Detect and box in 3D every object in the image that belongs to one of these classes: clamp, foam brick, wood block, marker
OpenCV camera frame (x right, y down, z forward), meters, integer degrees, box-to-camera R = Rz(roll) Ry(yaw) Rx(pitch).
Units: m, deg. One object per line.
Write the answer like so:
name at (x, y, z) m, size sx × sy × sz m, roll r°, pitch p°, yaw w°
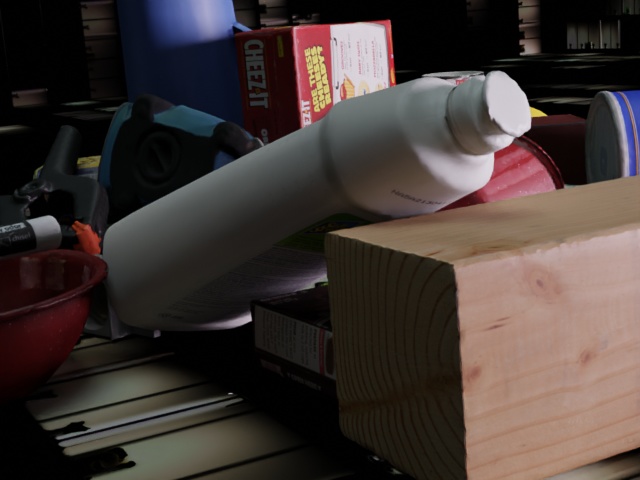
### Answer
clamp at (-0.228, -0.035, 0.887) m, size 0.164 × 0.036 × 0.210 m, roll -39°, pitch 38°, yaw -28°
foam brick at (0.186, -0.059, 0.865) m, size 0.051 × 0.078 × 0.053 m, roll -4°, pitch 14°, yaw -4°
wood block at (0.116, 0.028, 0.444) m, size 0.205 × 0.090 × 0.091 m, roll -11°, pitch 14°, yaw -27°
marker at (-0.188, 0.008, 0.541) m, size 0.120 × 0.020 × 0.020 m, roll -15°, pitch 16°, yaw -42°

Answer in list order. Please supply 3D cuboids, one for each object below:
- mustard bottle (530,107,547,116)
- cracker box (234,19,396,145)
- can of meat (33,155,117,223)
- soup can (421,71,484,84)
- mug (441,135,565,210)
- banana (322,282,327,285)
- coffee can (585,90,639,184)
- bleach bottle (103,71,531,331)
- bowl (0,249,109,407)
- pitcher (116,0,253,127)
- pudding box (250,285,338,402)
mustard bottle at (0.151, -0.080, 0.951) m, size 0.192 × 0.096 × 0.058 m, roll 2°, pitch 52°, yaw 22°
cracker box at (0.004, -0.125, 1.028) m, size 0.072 × 0.164 × 0.213 m, roll 0°, pitch 12°, yaw 28°
can of meat at (-0.218, -0.050, 1.008) m, size 0.084 × 0.057 × 0.102 m, roll -7°, pitch 11°, yaw -1°
soup can at (0.142, -0.124, 1.123) m, size 0.068 × 0.102 × 0.068 m, roll -4°, pitch 12°, yaw 1°
mug at (0.084, -0.020, 0.667) m, size 0.117 × 0.093 × 0.081 m, roll 27°, pitch 32°, yaw 28°
banana at (0.014, 0.000, 0.737) m, size 0.069 × 0.037 × 0.198 m, roll -5°, pitch 12°, yaw -11°
coffee can at (0.277, -0.062, 0.785) m, size 0.140 × 0.103 × 0.103 m, roll -3°, pitch 12°, yaw 2°
bleach bottle at (-0.001, -0.016, 0.511) m, size 0.102 × 0.068 × 0.251 m, roll 1°, pitch -17°, yaw -42°
bowl at (-0.184, 0.048, 0.533) m, size 0.162 × 0.055 × 0.162 m, roll -4°, pitch 12°, yaw 1°
pitcher at (-0.123, -0.164, 1.062) m, size 0.149 × 0.243 × 0.145 m, roll -17°, pitch 21°, yaw -30°
pudding box at (0.037, 0.044, 0.517) m, size 0.113 × 0.039 × 0.090 m, roll -13°, pitch 15°, yaw -34°
